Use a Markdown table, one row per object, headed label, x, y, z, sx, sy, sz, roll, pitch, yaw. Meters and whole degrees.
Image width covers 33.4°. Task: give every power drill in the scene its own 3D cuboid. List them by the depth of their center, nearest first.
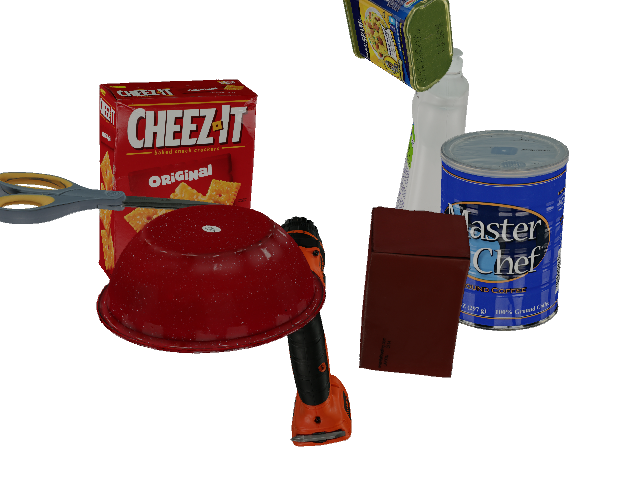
| label | x | y | z | sx | sy | sz | roll | pitch | yaw |
| --- | --- | --- | --- | --- | --- | --- | --- | --- | --- |
| power drill | -0.013 | 0.083 | 1.006 | 0.057 | 0.187 | 0.184 | -9 | 19 | 5 |

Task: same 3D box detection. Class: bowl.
| label | x | y | z | sx | sy | sz | roll | pitch | yaw |
| --- | --- | --- | --- | --- | --- | --- | --- | --- | --- |
| bowl | -0.077 | 0.016 | 0.745 | 0.162 | 0.055 | 0.162 | -1 | 24 | 0 |

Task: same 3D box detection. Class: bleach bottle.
| label | x | y | z | sx | sy | sz | roll | pitch | yaw |
| --- | --- | --- | --- | --- | --- | --- | --- | --- | --- |
| bleach bottle | 0.115 | -0.074 | 1.104 | 0.068 | 0.251 | 0.102 | 4 | 30 | -4 |

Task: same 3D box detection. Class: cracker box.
| label | x | y | z | sx | sy | sz | roll | pitch | yaw |
| --- | --- | --- | --- | --- | --- | --- | --- | --- | --- |
| cracker box | -0.160 | -0.066 | 1.192 | 0.163 | 0.214 | 0.072 | -6 | 26 | -27 |

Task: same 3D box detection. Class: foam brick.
| label | x | y | z | sx | sy | sz | roll | pitch | yaw |
| --- | --- | --- | --- | --- | --- | --- | --- | --- | --- |
| foam brick | 0.050 | 0.028 | 0.582 | 0.053 | 0.078 | 0.051 | 6 | 31 | 1 |

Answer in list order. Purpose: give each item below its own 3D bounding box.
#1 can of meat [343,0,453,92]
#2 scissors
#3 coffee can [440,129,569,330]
| label | x | y | z | sx | sy | sz | roll | pitch | yaw |
| --- | --- | --- | --- | --- | --- | --- | --- | --- | --- |
| can of meat | 0.073 | -0.195 | 0.970 | 0.057 | 0.102 | 0.084 | -38 | 53 | -17 |
| scissors | -0.188 | -0.028 | 0.894 | 0.202 | 0.016 | 0.096 | 10 | 25 | 11 |
| coffee can | 0.150 | -0.010 | 0.888 | 0.103 | 0.140 | 0.103 | -2 | 23 | 0 |
